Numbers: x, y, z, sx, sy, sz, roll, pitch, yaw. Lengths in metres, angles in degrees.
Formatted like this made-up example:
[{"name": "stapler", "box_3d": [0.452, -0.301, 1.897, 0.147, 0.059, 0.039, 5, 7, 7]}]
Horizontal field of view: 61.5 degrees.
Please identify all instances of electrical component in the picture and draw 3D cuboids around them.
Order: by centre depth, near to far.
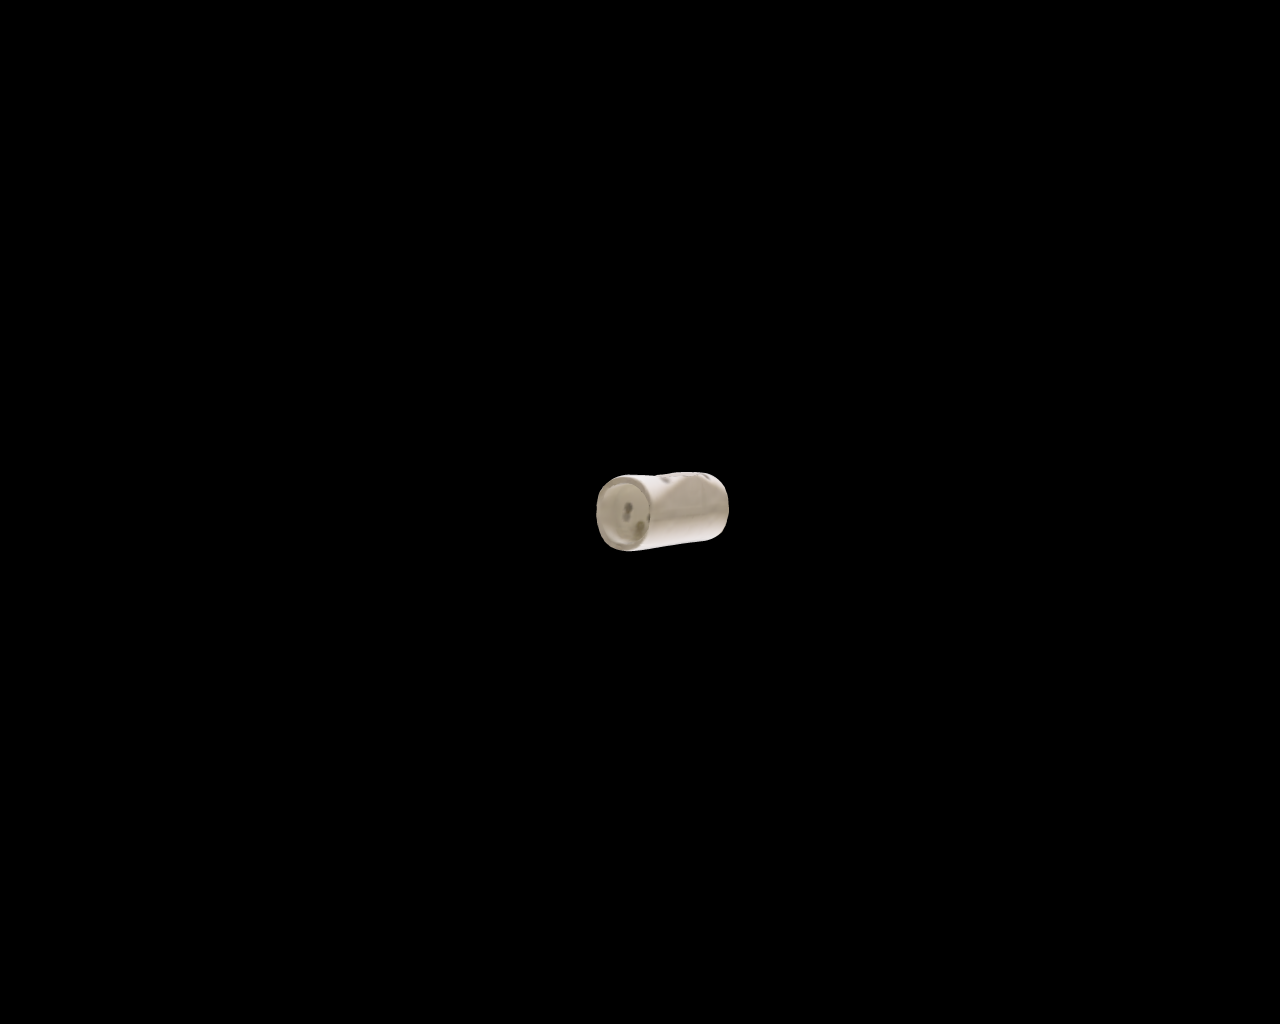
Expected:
[{"name": "electrical component", "box_3d": [0.001, -0.003, 0.650, 0.079, 0.044, 0.077, 4, 6, 39]}]
